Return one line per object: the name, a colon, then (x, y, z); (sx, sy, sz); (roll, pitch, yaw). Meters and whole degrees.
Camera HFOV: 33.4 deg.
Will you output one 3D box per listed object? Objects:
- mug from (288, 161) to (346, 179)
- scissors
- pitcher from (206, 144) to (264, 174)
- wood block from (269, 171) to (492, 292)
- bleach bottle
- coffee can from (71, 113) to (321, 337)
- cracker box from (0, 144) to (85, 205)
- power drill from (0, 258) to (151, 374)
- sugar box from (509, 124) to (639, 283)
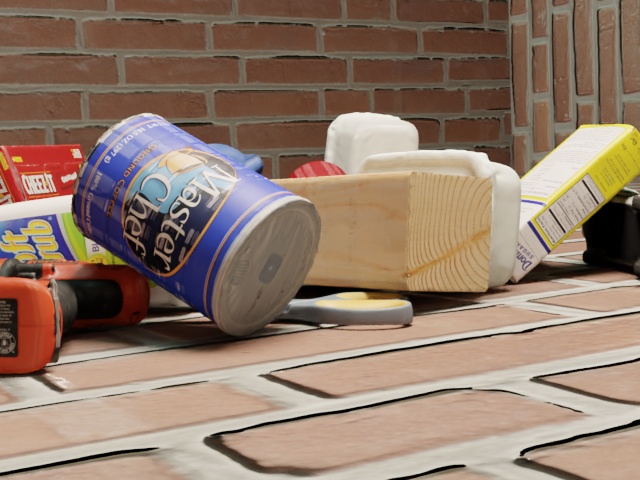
mug: (0.017, -0.040, 1.184); (0.117, 0.093, 0.081); (-13, 28, -10)
scissors: (-0.021, 0.049, 0.788); (0.202, 0.016, 0.096); (1, 5, 26)
pitcher: (-0.172, -0.044, 1.374); (0.145, 0.149, 0.242); (14, 11, 8)
wood block: (0.033, -0.006, 0.874); (0.090, 0.090, 0.207); (3, -1, -39)
bleach bottle: (-0.228, 0.022, 0.830); (0.250, 0.102, 0.068); (-9, -3, -6)
coffee can: (-0.085, -0.012, 0.731); (0.140, 0.103, 0.102); (31, 21, 26)
cracker box: (-0.360, -0.026, 1.108); (0.214, 0.072, 0.164); (-23, 0, 15)
power drill: (-0.218, 0.043, 0.705); (0.184, 0.057, 0.187); (-2, 5, 3)
sugar box: (0.209, -0.035, 0.967); (0.176, 0.048, 0.093); (-42, 15, -9)
